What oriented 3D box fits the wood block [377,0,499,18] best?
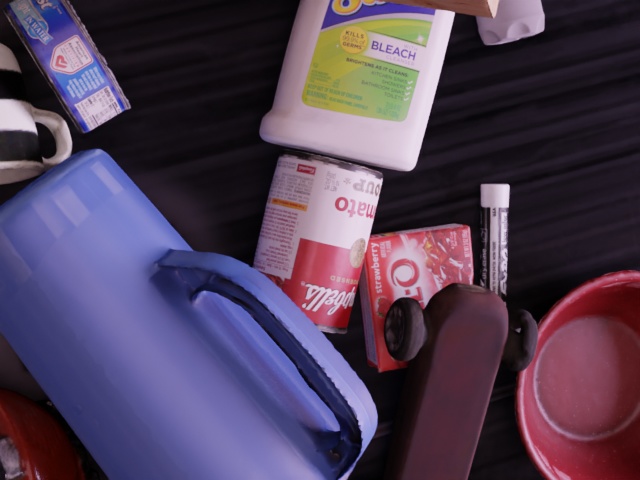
[{"bbox_3d":[0.000,-0.192,0.584,0.206,0.090,0.091,13,87,16],"label":"wood block"}]

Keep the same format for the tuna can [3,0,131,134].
[{"bbox_3d":[-0.146,-0.105,0.616,0.033,0.086,0.086,-32,100,-8],"label":"tuna can"}]

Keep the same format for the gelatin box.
[{"bbox_3d":[0.065,0.038,0.701,0.073,0.030,0.089,-7,95,-12],"label":"gelatin box"}]

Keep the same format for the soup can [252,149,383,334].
[{"bbox_3d":[-0.004,0.001,0.664,0.068,0.068,0.102,14,91,-13],"label":"soup can"}]

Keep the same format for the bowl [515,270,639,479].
[{"bbox_3d":[0.197,0.098,0.722,0.162,0.055,0.162,-1,94,-13],"label":"bowl"}]

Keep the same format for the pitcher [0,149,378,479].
[{"bbox_3d":[-0.089,0.066,0.616,0.149,0.145,0.243,-39,98,-8],"label":"pitcher"}]

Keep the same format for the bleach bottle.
[{"bbox_3d":[0.038,-0.174,0.654,0.102,0.068,0.251,12,93,-6],"label":"bleach bottle"}]

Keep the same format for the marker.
[{"bbox_3d":[0.117,0.023,0.718,0.020,0.020,0.121,-1,94,-13],"label":"marker"}]
